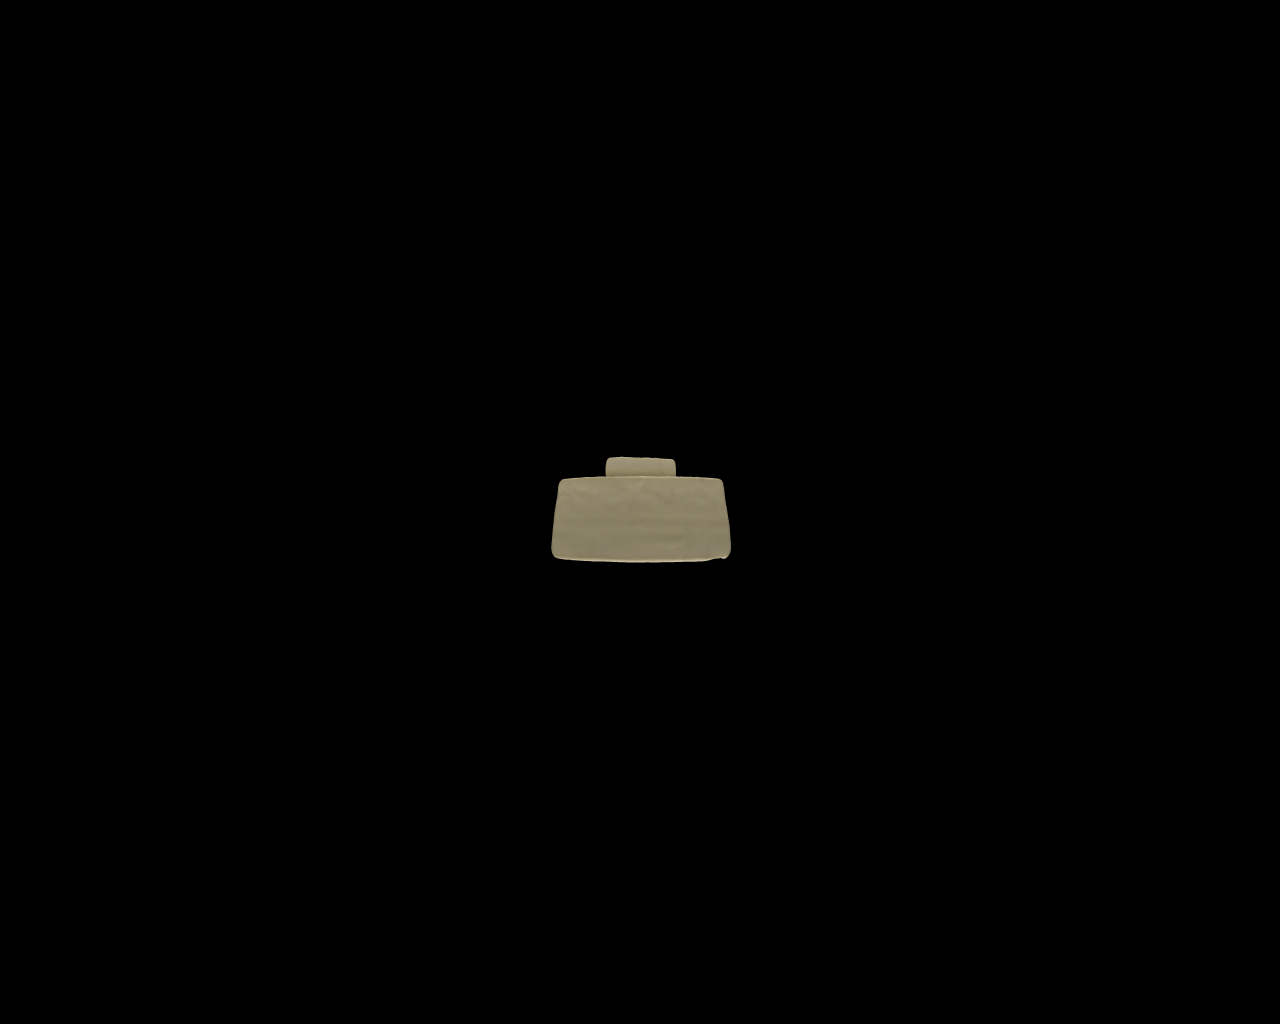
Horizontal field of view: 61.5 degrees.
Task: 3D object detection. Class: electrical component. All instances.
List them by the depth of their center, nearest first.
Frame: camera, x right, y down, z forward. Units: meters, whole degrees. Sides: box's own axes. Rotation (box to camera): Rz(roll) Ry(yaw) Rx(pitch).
[{"bbox_3d":[0.001,-0.003,0.650,0.108,0.060,0.108,0,0,0],"label":"electrical component"}]
